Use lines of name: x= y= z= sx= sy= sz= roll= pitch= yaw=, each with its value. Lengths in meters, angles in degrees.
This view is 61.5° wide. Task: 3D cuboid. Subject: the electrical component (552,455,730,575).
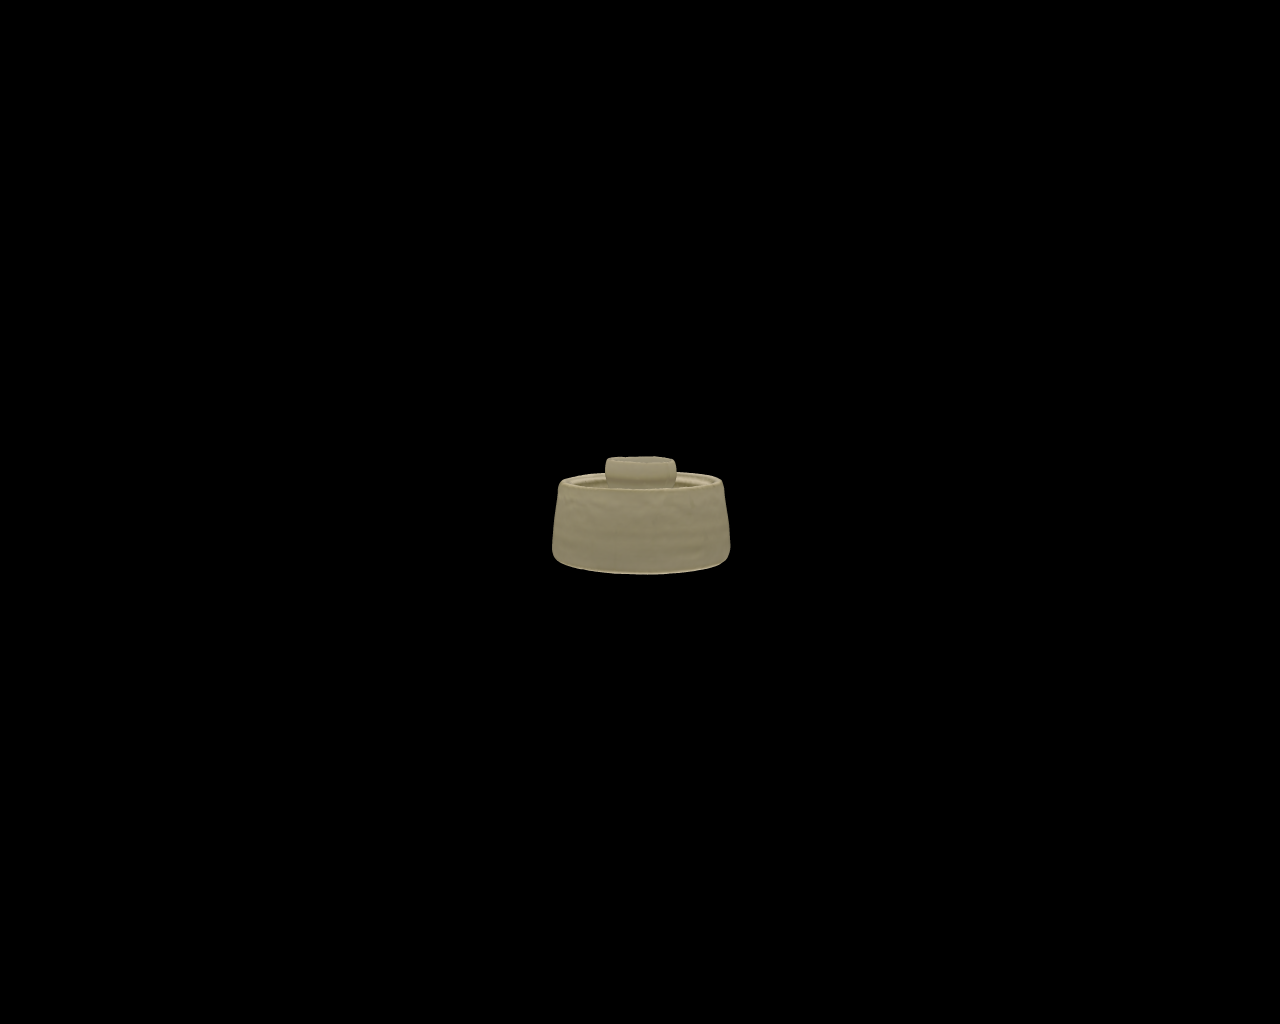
electrical component: x=0.001 y=-0.003 z=0.650 sx=0.108 sy=0.060 sz=0.108 roll=0 pitch=9 yaw=0
